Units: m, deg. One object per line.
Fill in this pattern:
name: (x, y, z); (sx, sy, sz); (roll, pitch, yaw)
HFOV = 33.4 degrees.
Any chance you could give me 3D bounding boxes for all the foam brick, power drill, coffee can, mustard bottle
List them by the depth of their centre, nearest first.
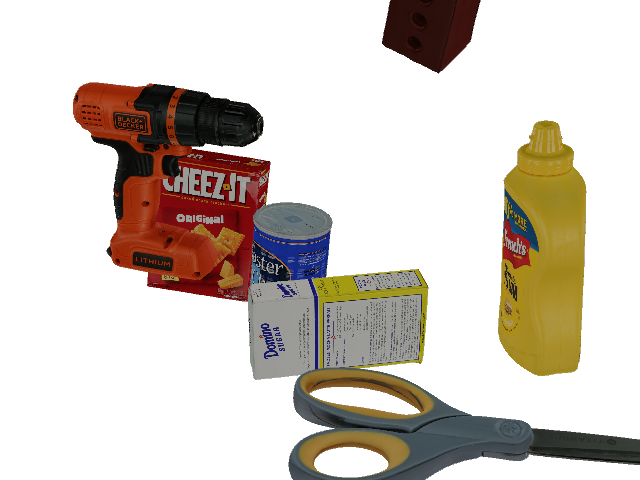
foam brick: (0.084, -0.173, 0.778); (0.053, 0.078, 0.051); (30, 54, 17)
mustard bottle: (0.170, 0.001, 0.820); (0.058, 0.192, 0.096); (-6, 26, -5)
power drill: (-0.140, -0.057, 1.017); (0.185, 0.188, 0.057); (10, 30, 16)
coffee can: (-0.041, 0.034, 1.410); (0.103, 0.140, 0.103); (4, 25, -2)

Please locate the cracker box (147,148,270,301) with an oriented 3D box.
cracker box: (-0.172, -0.024, 1.623); (0.164, 0.214, 0.072); (9, 18, 7)

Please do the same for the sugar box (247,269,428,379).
sugar box: (0.017, 0.083, 1.069); (0.176, 0.093, 0.048); (-3, 27, -7)

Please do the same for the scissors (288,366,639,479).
scissors: (0.073, 0.100, 0.484); (0.202, 0.016, 0.096); (12, 32, 22)
